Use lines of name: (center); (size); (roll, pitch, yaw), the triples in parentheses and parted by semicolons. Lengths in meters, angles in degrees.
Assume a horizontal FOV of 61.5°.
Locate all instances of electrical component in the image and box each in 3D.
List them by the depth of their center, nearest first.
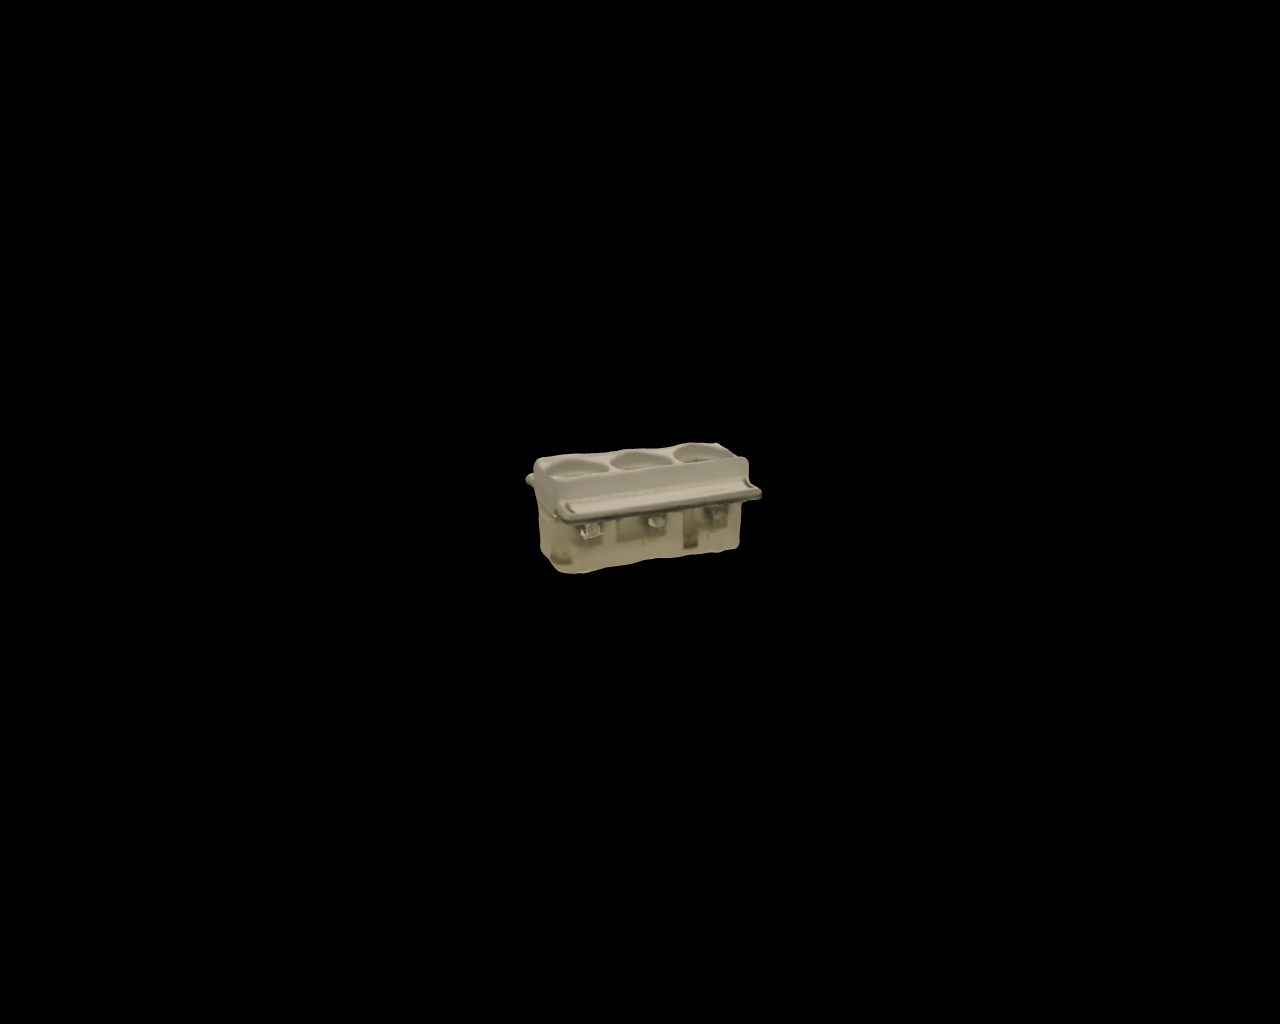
electrical component: (0.001, -0.003, 0.650); (0.121, 0.063, 0.079); (-7, 20, -20)
